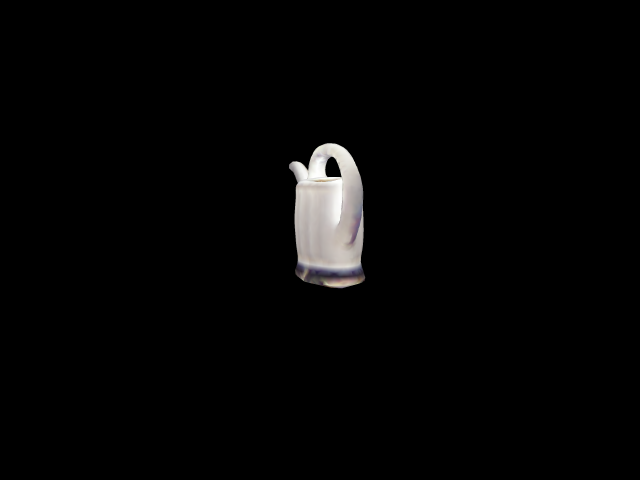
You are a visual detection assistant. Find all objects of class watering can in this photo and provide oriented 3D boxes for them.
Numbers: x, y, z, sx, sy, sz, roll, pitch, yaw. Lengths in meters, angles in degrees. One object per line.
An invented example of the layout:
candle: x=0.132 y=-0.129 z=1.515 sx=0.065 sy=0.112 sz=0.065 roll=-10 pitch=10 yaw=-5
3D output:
watering can: x=0.003 y=-0.043 z=0.850 sx=0.104 sy=0.223 sz=0.349 roll=-1 pitch=6 yaw=-15
